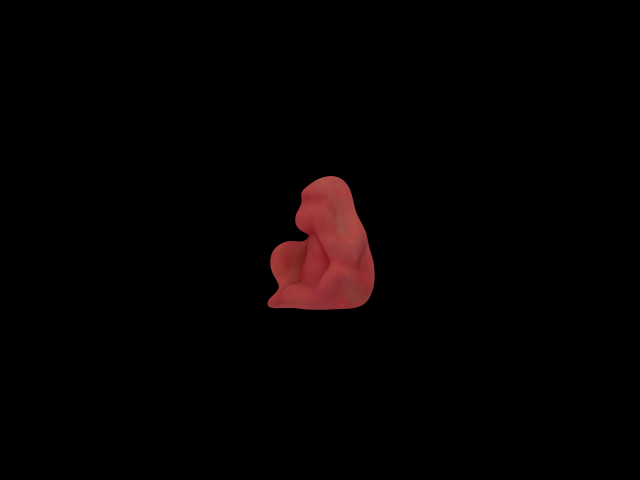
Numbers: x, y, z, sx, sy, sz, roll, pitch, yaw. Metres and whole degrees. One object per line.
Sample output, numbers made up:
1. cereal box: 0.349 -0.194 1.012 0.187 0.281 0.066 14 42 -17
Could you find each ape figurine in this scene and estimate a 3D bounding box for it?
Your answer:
1. ape figurine: 0.004 0.001 0.400 0.076 0.092 0.077 0 0 -25
